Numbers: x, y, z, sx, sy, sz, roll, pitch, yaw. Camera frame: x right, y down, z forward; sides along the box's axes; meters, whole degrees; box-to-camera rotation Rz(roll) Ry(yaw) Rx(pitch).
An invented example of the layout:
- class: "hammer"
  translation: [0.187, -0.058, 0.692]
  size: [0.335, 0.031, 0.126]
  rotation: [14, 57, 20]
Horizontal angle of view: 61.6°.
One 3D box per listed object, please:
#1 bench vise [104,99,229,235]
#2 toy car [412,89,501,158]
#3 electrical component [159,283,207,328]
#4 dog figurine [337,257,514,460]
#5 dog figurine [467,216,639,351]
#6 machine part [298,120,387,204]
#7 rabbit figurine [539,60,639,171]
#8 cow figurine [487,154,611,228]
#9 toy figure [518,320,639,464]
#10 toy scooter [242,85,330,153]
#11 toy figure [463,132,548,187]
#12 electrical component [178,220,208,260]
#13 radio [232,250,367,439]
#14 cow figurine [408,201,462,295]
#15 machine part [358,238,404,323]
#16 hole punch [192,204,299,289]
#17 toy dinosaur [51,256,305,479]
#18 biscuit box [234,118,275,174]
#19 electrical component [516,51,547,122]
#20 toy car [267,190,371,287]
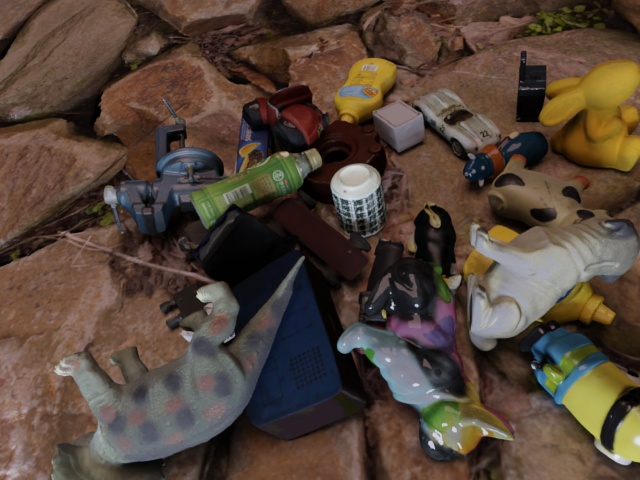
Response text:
- class: "bench vise"
  translation: [-0.271, -0.125, 0.966]
  size: [0.224, 0.128, 0.241]
  rotation: [-10, 59, -2]
- class: "toy car"
  translation: [0.244, -0.216, 0.975]
  size: [0.073, 0.056, 0.202]
  rotation: [-27, 50, -10]
- class: "electrical component"
  translation: [-0.200, 0.098, 0.836]
  size: [0.094, 0.021, 0.063]
  rotation: [-28, 49, -10]
- class: "dog figurine"
  translation: [0.146, 0.145, 0.642]
  size: [0.219, 0.108, 0.191]
  rotation: [34, 87, 23]
- class: "dog figurine"
  translation: [0.281, 0.054, 0.653]
  size: [0.191, 0.172, 0.121]
  rotation: [4, 17, 10]
- class: "machine part"
  translation: [0.028, -0.145, 0.966]
  size: [0.179, 0.056, 0.179]
  rotation: [-8, 49, 9]
- class: "rabbit figurine"
  translation: [0.438, -0.211, 0.850]
  size: [0.163, 0.173, 0.122]
  rotation: [16, 59, 19]
- class: "cow figurine"
  translation: [0.340, -0.041, 0.787]
  size: [0.195, 0.085, 0.127]
  rotation: [30, 57, 30]
- class: "toy figure"
  translation: [0.310, 0.168, 0.612]
  size: [0.082, 0.089, 0.180]
  rotation: [-31, 52, -3]
- class: "toy scooter"
  translation: [-0.045, -0.228, 0.975]
  size: [0.135, 0.075, 0.184]
  rotation: [-32, 49, -22]
- class: "toy figure"
  translation: [0.301, -0.133, 0.889]
  size: [0.154, 0.057, 0.064]
  rotation: [-21, 71, -9]
- class: "electrical component"
  translation: [-0.192, -0.012, 0.912]
  size: [0.102, 0.045, 0.078]
  rotation: [-28, 51, -12]
- class: "radio"
  translation: [-0.039, 0.135, 0.714]
  size: [0.131, 0.073, 0.230]
  rotation: [-30, 47, 11]
- class: "cow figurine"
  translation: [0.165, 0.029, 0.759]
  size: [0.068, 0.098, 0.167]
  rotation: [-1, 50, 4]
- class: "machine part"
  translation: [0.097, 0.061, 0.789]
  size: [0.084, 0.039, 0.139]
  rotation: [-6, 51, 19]
- class: "hole punch"
  translation: [-0.120, 0.018, 0.819]
  size: [0.142, 0.115, 0.092]
  rotation: [-53, 32, -7]
- class: "toy dinosaur"
  translation: [-0.163, 0.182, 0.641]
  size: [0.405, 0.131, 0.192]
  rotation: [-29, 74, 2]
- class: "biscuit box"
  translation: [-0.120, -0.158, 1.008]
  size: [0.059, 0.062, 0.203]
  rotation: [-7, 49, 5]
- class: "electrical component"
  translation: [0.376, -0.278, 0.956]
  size: [0.048, 0.119, 0.075]
  rotation: [4, 49, 17]
- class: "toy car"
  translation: [-0.002, -0.003, 0.854]
  size: [0.089, 0.053, 0.202]
  rotation: [-48, 56, -6]
